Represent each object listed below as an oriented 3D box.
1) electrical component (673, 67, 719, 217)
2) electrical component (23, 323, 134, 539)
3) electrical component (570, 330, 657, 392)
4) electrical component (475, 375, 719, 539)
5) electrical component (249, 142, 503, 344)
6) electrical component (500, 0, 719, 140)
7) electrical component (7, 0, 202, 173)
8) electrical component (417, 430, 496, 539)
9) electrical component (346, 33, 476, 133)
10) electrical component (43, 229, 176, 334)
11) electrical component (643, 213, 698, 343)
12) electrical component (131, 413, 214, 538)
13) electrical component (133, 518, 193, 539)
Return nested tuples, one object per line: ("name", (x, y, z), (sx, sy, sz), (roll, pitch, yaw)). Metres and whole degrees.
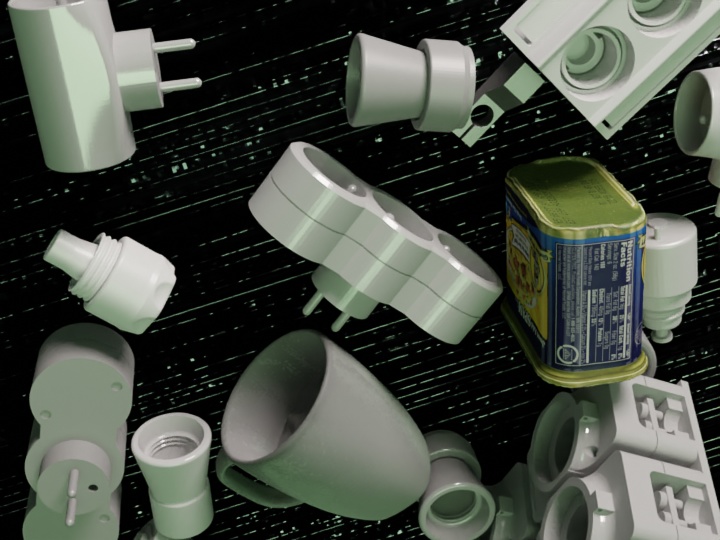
("electrical component", (0.206, -0.064, 0.566), (0.077, 0.043, 0.079), (1, 117, -10))
("electrical component", (-0.152, 0.105, 0.576), (0.052, 0.073, 0.138), (5, 116, -12))
("electrical component", (0.135, 0.045, 0.608), (0.055, 0.047, 0.055), (-4, 117, -7))
("electrical component", (0.114, 0.150, 0.594), (0.060, 0.105, 0.186), (16, 133, -14))
("electrical component", (0.000, 0.000, 0.559), (0.138, 0.052, 0.073), (32, 108, -22))
("electrical component", (0.133, -0.134, 0.506), (0.079, 0.063, 0.121), (40, 105, -24))
("electrical component", (-0.114, -0.091, 0.499), (0.079, 0.043, 0.077), (-8, 118, -5))
("electrical component", (0.051, 0.126, 0.631), (0.045, 0.055, 0.045), (-4, 117, -7))
("electrical component", (0.024, -0.090, 0.522), (0.055, 0.045, 0.045), (2, 117, -11))
("electrical component", (-0.128, 0.002, 0.545), (0.062, 0.043, 0.043), (31, 108, -21))
("electrical component", (0.166, 0.005, 0.596), (0.040, 0.040, 0.078), (-12, 118, -3))
("electrical component", (-0.103, 0.120, 0.612), (0.044, 0.044, 0.065), (-6, 123, -6))
("electrical component", (-0.106, 0.177, 0.640), (0.065, 0.044, 0.044), (37, 106, -19))
